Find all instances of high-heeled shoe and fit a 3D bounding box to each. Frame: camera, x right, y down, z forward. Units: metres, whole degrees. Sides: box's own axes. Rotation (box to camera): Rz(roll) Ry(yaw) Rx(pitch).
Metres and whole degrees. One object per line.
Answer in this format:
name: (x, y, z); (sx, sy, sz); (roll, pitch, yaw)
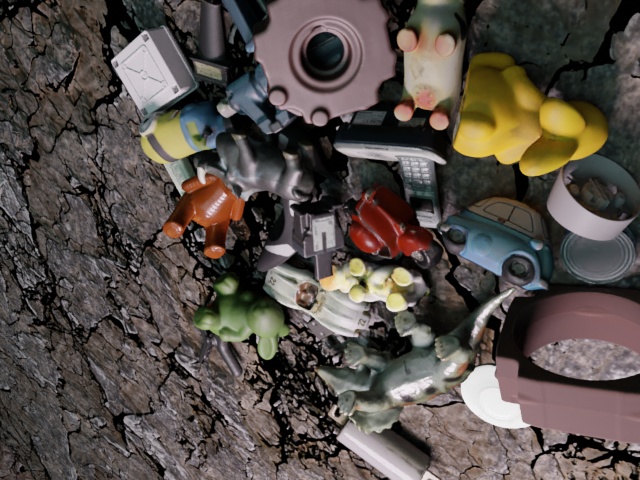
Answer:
high-heeled shoe: (-0.074, -0.061, 0.863); (0.145, 0.086, 0.248); (34, 113, -16)

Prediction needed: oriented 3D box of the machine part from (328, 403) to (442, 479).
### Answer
machine part: (0.119, 0.397, 1.027); (0.243, 0.079, 0.079); (32, 128, 10)

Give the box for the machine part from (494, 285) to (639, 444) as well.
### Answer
machine part: (0.335, 0.146, 0.673); (0.201, 0.201, 0.087); (1, 119, 30)

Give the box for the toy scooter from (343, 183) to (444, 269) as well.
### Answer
toy scooter: (0.084, -0.026, 0.758); (0.135, 0.075, 0.184); (45, 169, -23)

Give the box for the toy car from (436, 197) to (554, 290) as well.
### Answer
toy car: (0.242, -0.004, 0.713); (0.162, 0.109, 0.103); (31, 93, 19)

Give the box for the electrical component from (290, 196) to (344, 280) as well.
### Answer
electrical component: (-0.002, -0.003, 0.829); (0.048, 0.075, 0.119); (40, 142, 55)

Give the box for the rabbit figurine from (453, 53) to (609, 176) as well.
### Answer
rabbit figurine: (0.247, -0.139, 0.614); (0.173, 0.162, 0.121); (14, 112, 3)

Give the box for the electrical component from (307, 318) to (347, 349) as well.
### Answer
electrical component: (0.007, 0.157, 0.992); (0.063, 0.021, 0.094); (-34, 96, 40)

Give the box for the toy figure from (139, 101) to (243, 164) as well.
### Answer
toy figure: (-0.216, -0.178, 0.886); (0.180, 0.082, 0.089); (-6, 100, 18)

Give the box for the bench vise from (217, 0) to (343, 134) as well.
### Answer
bench vise: (-0.079, -0.275, 0.725); (0.224, 0.129, 0.240); (-21, 106, 36)

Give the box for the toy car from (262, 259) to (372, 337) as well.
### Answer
toy car: (-0.005, 0.099, 0.933); (0.202, 0.056, 0.073); (26, 110, 16)

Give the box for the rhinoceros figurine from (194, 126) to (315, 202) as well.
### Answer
rhinoceros figurine: (-0.095, -0.108, 0.787); (0.191, 0.073, 0.112); (15, 121, 18)

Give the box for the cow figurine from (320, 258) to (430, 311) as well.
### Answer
cow figurine: (0.086, 0.064, 0.856); (0.168, 0.098, 0.068); (10, 94, 35)

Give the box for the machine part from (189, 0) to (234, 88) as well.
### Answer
machine part: (-0.168, -0.305, 0.824); (0.084, 0.039, 0.138); (22, 128, 28)

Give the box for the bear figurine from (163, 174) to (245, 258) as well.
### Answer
bear figurine: (-0.158, -0.073, 0.898); (0.120, 0.132, 0.196); (32, 140, -28)

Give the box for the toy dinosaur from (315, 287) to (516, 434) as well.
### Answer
toy dinosaur: (0.161, 0.204, 0.864); (0.405, 0.131, 0.192); (-28, 145, 26)

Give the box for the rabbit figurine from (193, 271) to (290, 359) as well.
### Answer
rabbit figurine: (-0.127, 0.151, 0.991); (0.170, 0.121, 0.159); (-2, 133, 48)

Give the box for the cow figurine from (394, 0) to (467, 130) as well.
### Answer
cow figurine: (0.140, -0.245, 0.631); (0.086, 0.127, 0.194); (13, 137, 20)

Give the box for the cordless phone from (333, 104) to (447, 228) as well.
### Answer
cordless phone: (0.108, -0.094, 0.761); (0.147, 0.089, 0.184); (9, 139, 27)

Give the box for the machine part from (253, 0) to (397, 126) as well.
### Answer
machine part: (0.006, -0.226, 0.642); (0.179, 0.056, 0.179); (-1, 124, -2)
